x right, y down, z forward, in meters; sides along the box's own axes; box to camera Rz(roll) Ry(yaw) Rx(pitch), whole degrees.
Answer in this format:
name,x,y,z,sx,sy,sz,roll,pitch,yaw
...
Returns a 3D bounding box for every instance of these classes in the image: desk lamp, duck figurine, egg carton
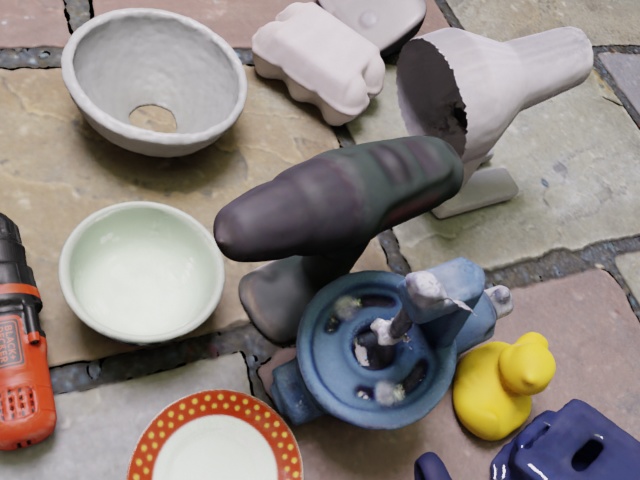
name,x,y,z,sx,sy,sz,roll,pitch,yaw
desk lamp,0.158,-0.122,0.580,0.204,0.213,0.118,-15,67,-28
duck figurine,0.172,0.126,0.515,0.077,0.086,0.105,39,55,4
egg carton,0.000,-0.203,0.656,0.150,0.069,0.107,35,55,1

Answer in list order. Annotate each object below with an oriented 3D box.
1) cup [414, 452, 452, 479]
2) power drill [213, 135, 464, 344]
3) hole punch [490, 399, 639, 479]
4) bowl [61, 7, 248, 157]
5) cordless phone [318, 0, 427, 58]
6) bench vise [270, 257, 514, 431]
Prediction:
name,x,y,z,sx,sy,sz,roll,pitch,yaw
cup,0.080,0.222,0.417,0.092,0.095,0.117,-5,62,-23
power drill,0.004,0.002,0.450,0.230,0.208,0.075,-28,73,-32
hole punch,0.220,0.196,0.489,0.109,0.091,0.101,-27,73,-32
bowl,-0.158,-0.139,0.554,0.168,0.074,0.167,10,58,-15
cordless phone,0.080,-0.329,0.691,0.094,0.185,0.147,-25,72,-31
bench vise,0.073,0.054,0.438,0.208,0.219,0.121,-34,77,-33
